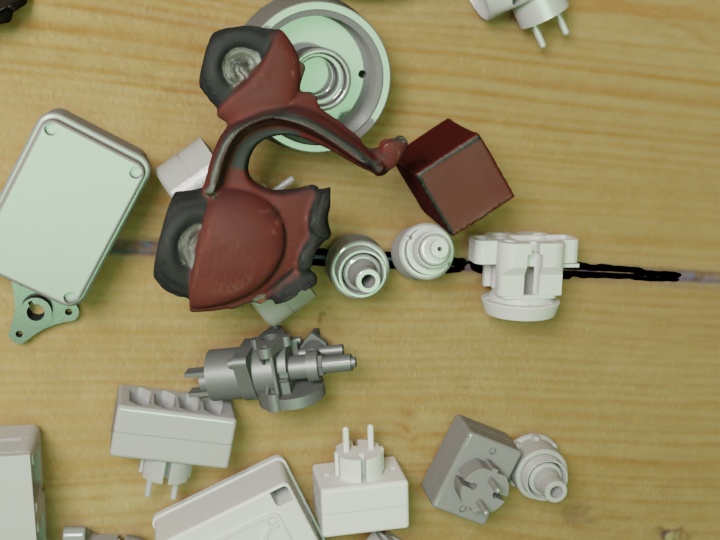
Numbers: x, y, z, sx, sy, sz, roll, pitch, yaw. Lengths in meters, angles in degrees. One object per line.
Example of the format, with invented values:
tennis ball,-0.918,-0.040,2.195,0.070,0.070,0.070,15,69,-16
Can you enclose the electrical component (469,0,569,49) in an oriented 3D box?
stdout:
electrical component,0.119,-0.193,0.741,0.077,0.044,0.079,-29,108,-3

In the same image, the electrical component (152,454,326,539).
electrical component,-0.083,0.212,0.801,0.109,0.056,0.108,-26,108,-4

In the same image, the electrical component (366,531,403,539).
electrical component,0.027,0.245,0.832,0.078,0.058,0.057,35,93,-17

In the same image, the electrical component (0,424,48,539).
electrical component,-0.269,0.189,0.756,0.089,0.061,0.150,-2,105,-10

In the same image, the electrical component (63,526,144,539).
electrical component,-0.187,0.219,0.789,0.055,0.048,0.066,0,104,-3

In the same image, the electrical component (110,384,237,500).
electrical component,-0.138,0.129,0.774,0.083,0.047,0.075,9,101,-14

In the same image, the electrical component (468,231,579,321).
electrical component,0.119,0.004,0.786,0.078,0.058,0.057,-1,102,-11

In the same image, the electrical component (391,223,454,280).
electrical component,0.047,-0.013,0.760,0.040,0.078,0.040,0,89,-9

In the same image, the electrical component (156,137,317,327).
electrical component,-0.070,-0.035,0.742,0.074,0.052,0.138,-36,108,-1

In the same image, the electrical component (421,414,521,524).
electrical component,0.089,0.158,0.810,0.047,0.076,0.065,23,99,-16

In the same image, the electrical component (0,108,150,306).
electrical component,-0.196,-0.042,0.712,0.078,0.057,0.113,27,98,-16

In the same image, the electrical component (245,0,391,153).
electrical component,-0.031,-0.130,0.720,0.108,0.060,0.108,-3,105,-10

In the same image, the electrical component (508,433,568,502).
electrical component,0.140,0.157,0.828,0.048,0.062,0.048,-3,105,-11

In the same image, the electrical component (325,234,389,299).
electrical component,0.000,0.000,0.759,0.043,0.062,0.043,-3,105,-10

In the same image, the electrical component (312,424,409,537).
electrical component,0.000,0.152,0.807,0.066,0.047,0.076,-4,105,-10
